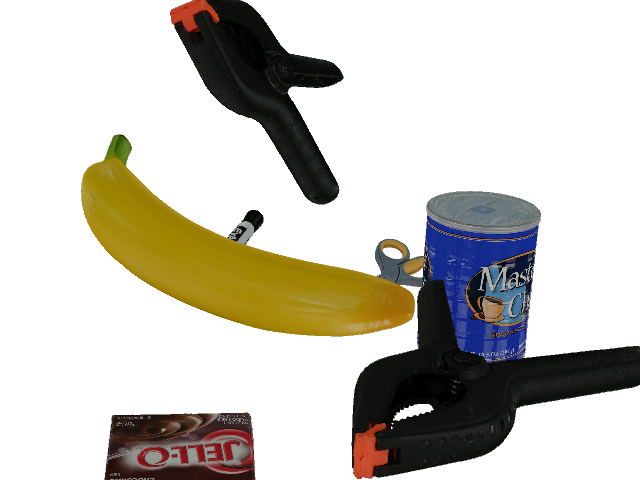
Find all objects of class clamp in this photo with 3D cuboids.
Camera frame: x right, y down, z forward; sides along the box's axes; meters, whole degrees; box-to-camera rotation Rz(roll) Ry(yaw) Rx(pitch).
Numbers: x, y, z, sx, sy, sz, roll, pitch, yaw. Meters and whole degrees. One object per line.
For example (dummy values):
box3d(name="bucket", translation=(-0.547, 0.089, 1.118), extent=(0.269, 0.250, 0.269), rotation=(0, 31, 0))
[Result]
box3d(name="clamp", translation=(-0.035, -0.099, 0.725), extent=(0.039, 0.120, 0.171), rotation=(-25, -32, 30))
box3d(name="clamp", translation=(0.079, 0.081, 0.648), extent=(0.165, 0.036, 0.209), rotation=(22, 31, 40))

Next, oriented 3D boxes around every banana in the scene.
box3d(name="banana", translation=(-0.051, 0.003, 0.519), extent=(0.198, 0.069, 0.037), rotation=(30, -30, 22))

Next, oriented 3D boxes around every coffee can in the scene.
box3d(name="coffee can", translation=(0.145, 0.036, 0.987), extent=(0.103, 0.140, 0.103), rotation=(2, 20, -1))

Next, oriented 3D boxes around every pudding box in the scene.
box3d(name="pudding box", translation=(-0.107, 0.172, 0.816), extent=(0.113, 0.039, 0.090), rotation=(-2, 25, -5))

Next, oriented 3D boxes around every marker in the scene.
box3d(name="marker", translation=(-0.081, 0.002, 1.016), extent=(0.020, 0.020, 0.121), rotation=(0, 26, 20))

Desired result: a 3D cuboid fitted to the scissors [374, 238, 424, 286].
box3d(name="scissors", translation=(0.067, 0.038, 1.277), extent=(0.201, 0.016, 0.096), rotation=(-10, 41, -42))
